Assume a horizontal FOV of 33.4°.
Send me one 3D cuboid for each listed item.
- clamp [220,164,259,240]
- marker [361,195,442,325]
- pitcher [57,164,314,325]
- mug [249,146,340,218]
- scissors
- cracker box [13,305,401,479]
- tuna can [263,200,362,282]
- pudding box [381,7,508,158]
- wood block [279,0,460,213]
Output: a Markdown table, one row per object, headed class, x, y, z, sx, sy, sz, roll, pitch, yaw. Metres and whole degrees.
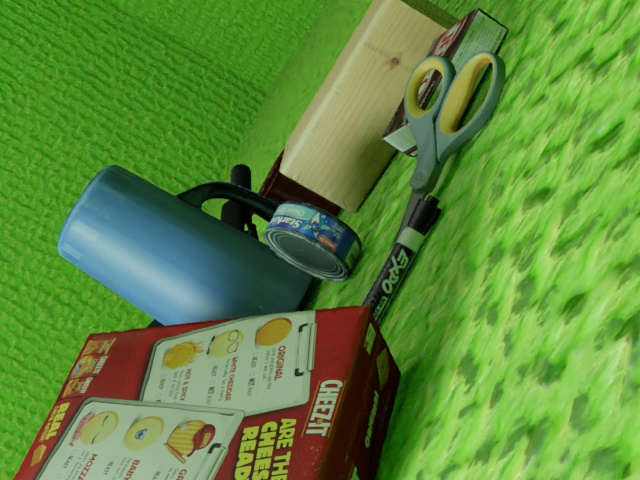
| class | x | y | z | sx | sy | sz | roll | pitch | yaw |
| --- | --- | --- | --- | --- | --- | --- | --- | --- | --- |
| clamp | -0.091 | -0.013 | 1.240 | 0.210 | 0.036 | 0.164 | 4 | -104 | -86 |
| marker | 0.054 | 0.022 | 0.776 | 0.121 | 0.020 | 0.020 | -61 | 9 | -1 |
| pitcher | -0.130 | 0.019 | 1.078 | 0.145 | 0.243 | 0.149 | -57 | 3 | 34 |
| mug | -0.017 | -0.055 | 1.189 | 0.117 | 0.081 | 0.093 | -53 | 12 | 41 |
| scissors | 0.072 | -0.060 | 0.823 | 0.096 | 0.016 | 0.202 | 41 | 104 | 46 |
| cracker box | -0.072 | 0.129 | 0.643 | 0.214 | 0.072 | 0.164 | -8 | 40 | 26 |
| tuna can | -0.006 | 0.001 | 0.955 | 0.033 | 0.086 | 0.086 | -62 | 9 | -19 |
| pudding box | 0.104 | -0.131 | 0.902 | 0.113 | 0.039 | 0.090 | -63 | 10 | -14 |
| wood block | 0.051 | -0.143 | 1.063 | 0.206 | 0.090 | 0.090 | -56 | 11 | 22 |
